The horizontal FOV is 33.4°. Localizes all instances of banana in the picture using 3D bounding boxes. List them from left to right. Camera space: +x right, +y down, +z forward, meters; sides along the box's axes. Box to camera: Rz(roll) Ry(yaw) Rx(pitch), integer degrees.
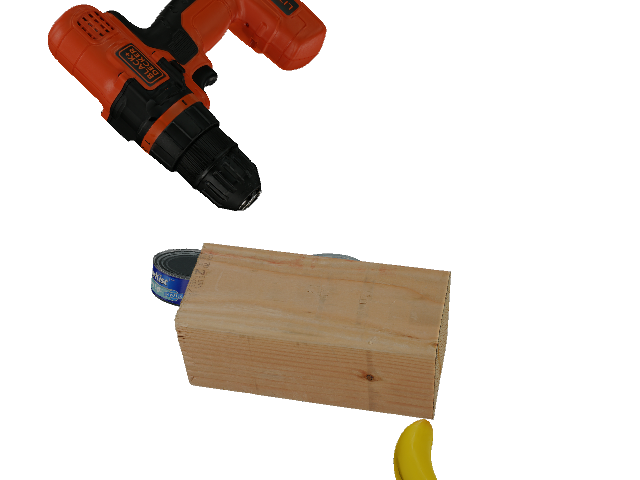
[{"bbox_3d":[0.106,0.232,1.025,0.069,0.037,0.198,9,21,-21],"label":"banana"}]

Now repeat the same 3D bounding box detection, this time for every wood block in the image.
[{"bbox_3d":[-0.003,0.073,0.872,0.206,0.090,0.091,7,-42,11],"label":"wood block"}]

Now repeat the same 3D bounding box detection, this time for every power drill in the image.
[{"bbox_3d":[-0.076,-0.125,0.779,0.187,0.184,0.057,-45,-2,-42],"label":"power drill"}]

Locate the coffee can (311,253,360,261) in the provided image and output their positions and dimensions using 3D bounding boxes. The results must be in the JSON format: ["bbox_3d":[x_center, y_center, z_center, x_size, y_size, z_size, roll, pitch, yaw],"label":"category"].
[{"bbox_3d":[0.011,0.101,1.511,0.103,0.140,0.103,0,20,0],"label":"coffee can"}]

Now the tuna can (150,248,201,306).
[{"bbox_3d":[-0.127,0.038,1.069,0.086,0.034,0.086,8,18,-3],"label":"tuna can"}]
